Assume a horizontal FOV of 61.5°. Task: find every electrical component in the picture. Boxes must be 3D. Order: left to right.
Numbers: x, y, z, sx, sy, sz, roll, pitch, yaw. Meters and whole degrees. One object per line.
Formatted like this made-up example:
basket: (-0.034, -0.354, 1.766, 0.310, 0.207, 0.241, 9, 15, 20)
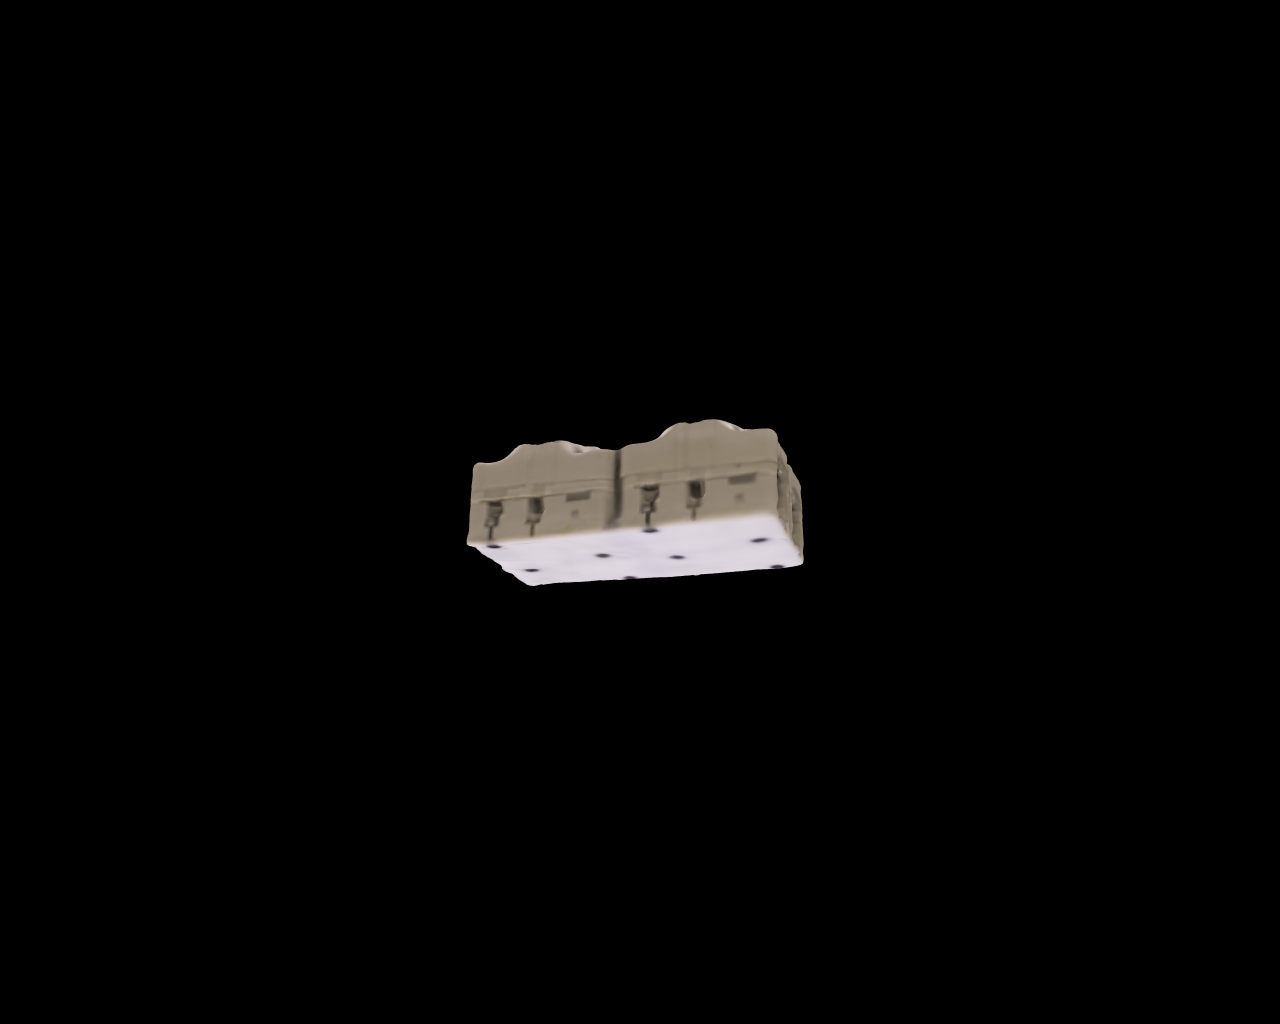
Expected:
electrical component: (0.001, -0.003, 0.650, 0.186, 0.060, 0.105, -6, -19, 16)
